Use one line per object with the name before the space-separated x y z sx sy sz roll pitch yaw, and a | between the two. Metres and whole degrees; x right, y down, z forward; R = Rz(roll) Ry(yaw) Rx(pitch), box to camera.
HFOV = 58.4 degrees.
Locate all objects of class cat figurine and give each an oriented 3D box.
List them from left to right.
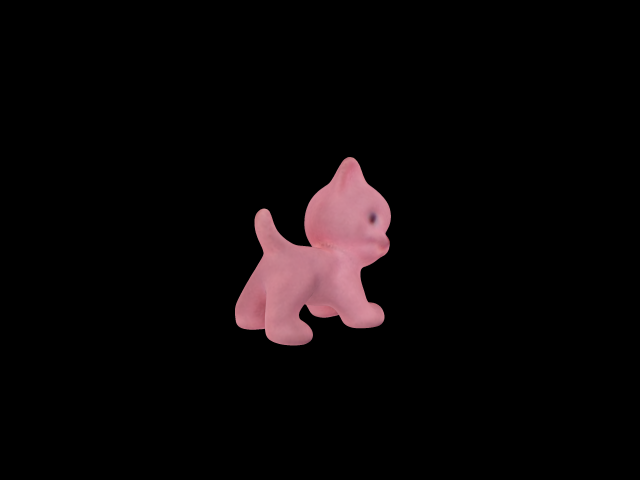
cat figurine | 0.004 0.001 0.400 0.128 0.118 0.067 -6 9 -42
